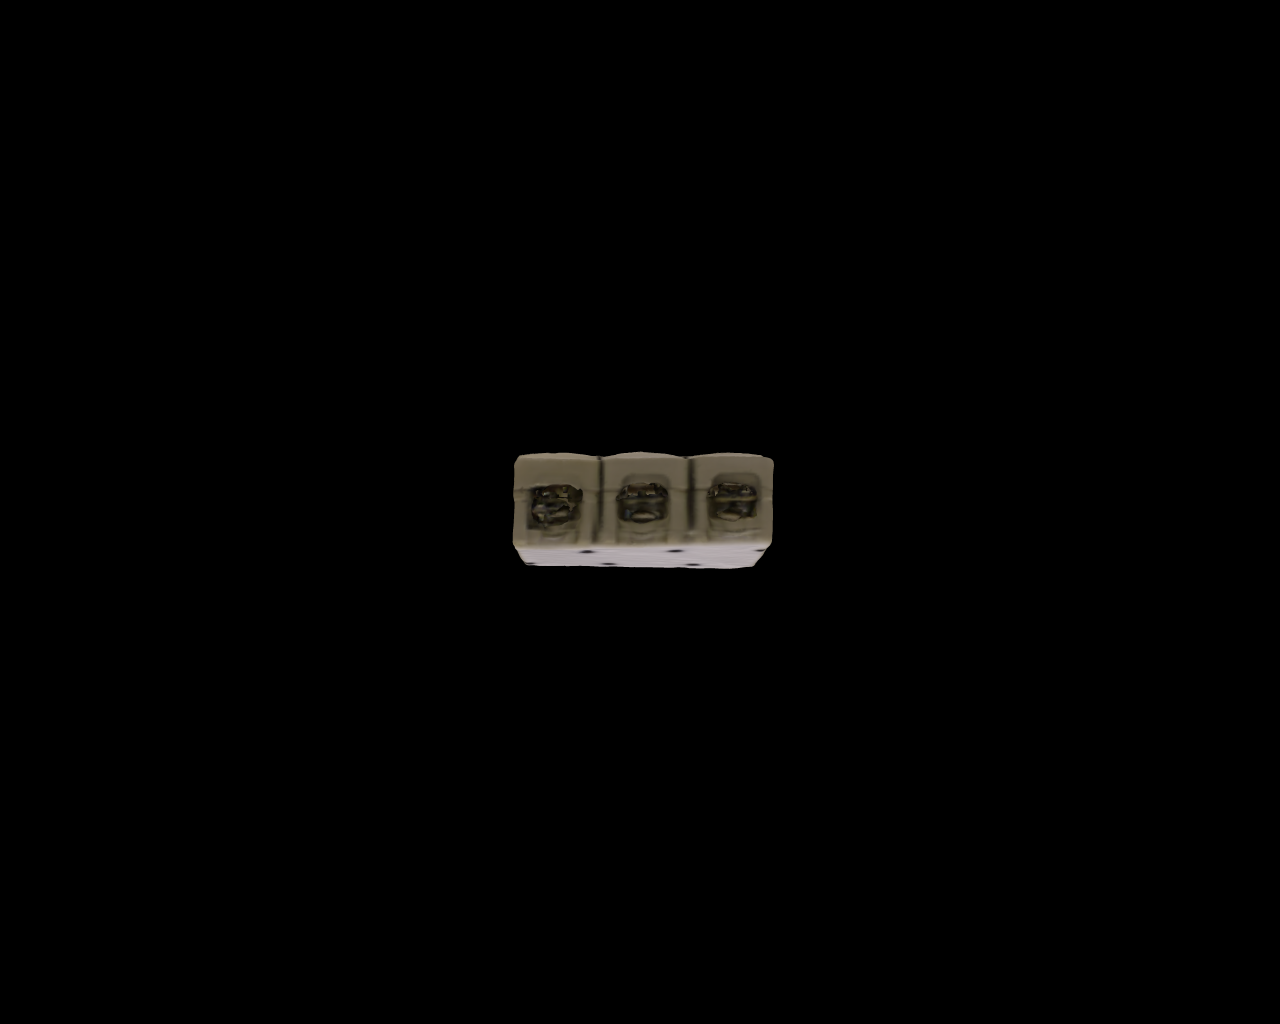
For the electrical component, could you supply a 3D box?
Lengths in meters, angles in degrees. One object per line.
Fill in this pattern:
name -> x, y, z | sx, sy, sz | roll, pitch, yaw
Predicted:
electrical component -> 0.001, -0.003, 0.650 | 0.150, 0.061, 0.089 | 0, -11, -2
